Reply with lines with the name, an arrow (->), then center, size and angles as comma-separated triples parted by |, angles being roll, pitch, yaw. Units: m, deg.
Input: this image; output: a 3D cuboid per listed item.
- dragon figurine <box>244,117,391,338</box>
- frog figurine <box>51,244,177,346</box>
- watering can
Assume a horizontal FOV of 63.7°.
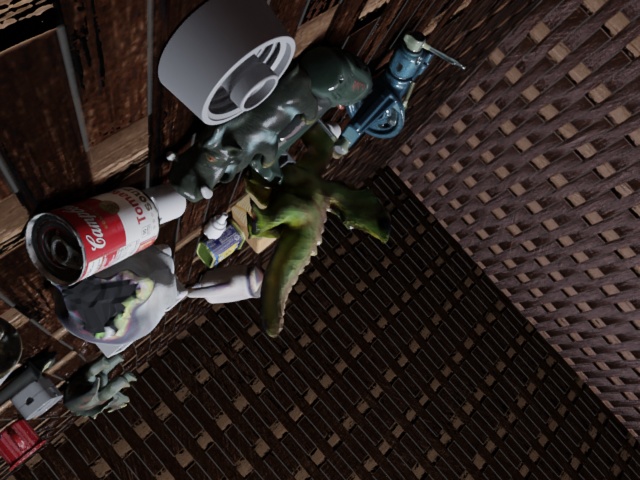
dragon figurine -> 0.002, -0.041, 0.806 | 0.243, 0.420, 0.119 | -1, 144, -16
frog figurine -> -0.250, 0.060, 0.656 | 0.137, 0.122, 0.160 | -9, -173, 0
watering can -> -0.273, 0.128, 1.559 | 0.224, 0.104, 0.348 | -8, -178, 3
